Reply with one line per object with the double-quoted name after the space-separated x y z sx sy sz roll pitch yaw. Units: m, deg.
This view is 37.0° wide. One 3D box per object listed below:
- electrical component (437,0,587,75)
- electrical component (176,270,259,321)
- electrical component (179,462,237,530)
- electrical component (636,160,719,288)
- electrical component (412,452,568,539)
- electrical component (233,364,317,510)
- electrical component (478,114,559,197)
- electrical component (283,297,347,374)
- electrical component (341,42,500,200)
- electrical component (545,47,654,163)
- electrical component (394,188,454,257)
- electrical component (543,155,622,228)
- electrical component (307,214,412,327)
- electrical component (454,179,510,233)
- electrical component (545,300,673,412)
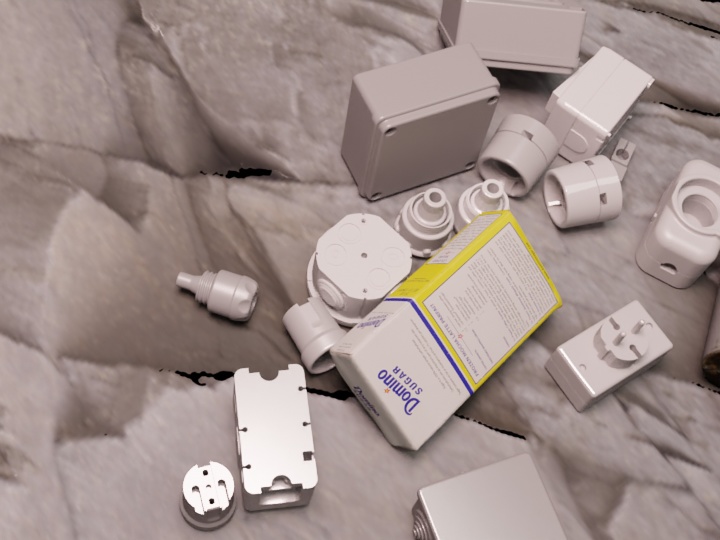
0.129 -0.214 0.932 0.109 0.056 0.108 4 25 -6 "electrical component"
-0.110 0.016 0.823 0.061 0.035 0.035 17 62 3 "electrical component"
-0.105 0.156 0.746 0.040 0.046 0.040 3 63 -7 "electrical component"
0.275 -0.041 0.892 0.054 0.059 0.095 28 63 6 "electrical component"
0.092 0.187 0.757 0.100 0.048 0.099 -15 67 -15 "electrical component"
-0.062 0.120 0.765 0.050 0.055 0.089 -4 64 -10 "electrical component"
0.131 -0.095 0.902 0.055 0.055 0.047 33 67 8 "electrical component"
-0.033 0.049 0.815 0.040 0.040 0.046 -25 64 -19 "electrical component"
0.047 -0.119 0.871 0.109 0.108 0.056 -19 65 -17 "electrical component"
0.205 -0.146 0.933 0.061 0.061 0.096 36 64 10 "electrical component"
0.054 -0.043 0.860 0.048 0.062 0.048 3 63 -7 "electrical component"
0.184 -0.064 0.894 0.047 0.055 0.055 -13 66 -11 "electrical component"
0.000 0.000 0.837 0.080 0.051 0.080 3 63 -7 "electrical component"
0.101 -0.050 0.870 0.043 0.062 0.043 3 63 -6 "electrical component"
0.196 0.058 0.822 0.083 0.075 0.047 -28 71 -20 "electrical component"
